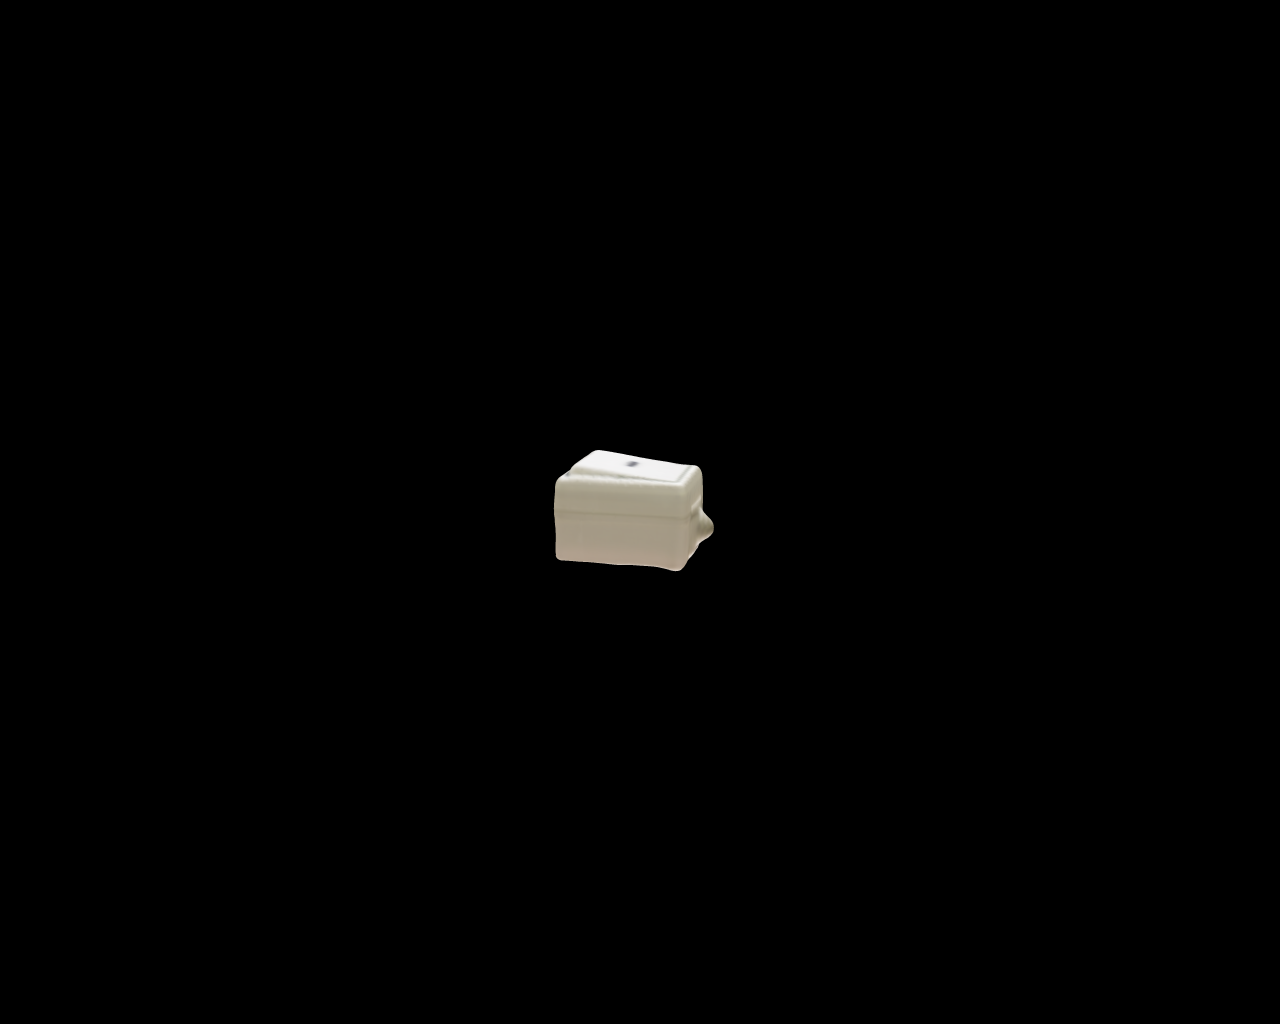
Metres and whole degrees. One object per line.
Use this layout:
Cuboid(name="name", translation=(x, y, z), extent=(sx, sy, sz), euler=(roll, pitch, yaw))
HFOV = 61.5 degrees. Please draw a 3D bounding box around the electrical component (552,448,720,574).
Cuboid(name="electrical component", translation=(0.001, -0.003, 0.650), extent=(0.096, 0.061, 0.062), euler=(4, 16, 14))
